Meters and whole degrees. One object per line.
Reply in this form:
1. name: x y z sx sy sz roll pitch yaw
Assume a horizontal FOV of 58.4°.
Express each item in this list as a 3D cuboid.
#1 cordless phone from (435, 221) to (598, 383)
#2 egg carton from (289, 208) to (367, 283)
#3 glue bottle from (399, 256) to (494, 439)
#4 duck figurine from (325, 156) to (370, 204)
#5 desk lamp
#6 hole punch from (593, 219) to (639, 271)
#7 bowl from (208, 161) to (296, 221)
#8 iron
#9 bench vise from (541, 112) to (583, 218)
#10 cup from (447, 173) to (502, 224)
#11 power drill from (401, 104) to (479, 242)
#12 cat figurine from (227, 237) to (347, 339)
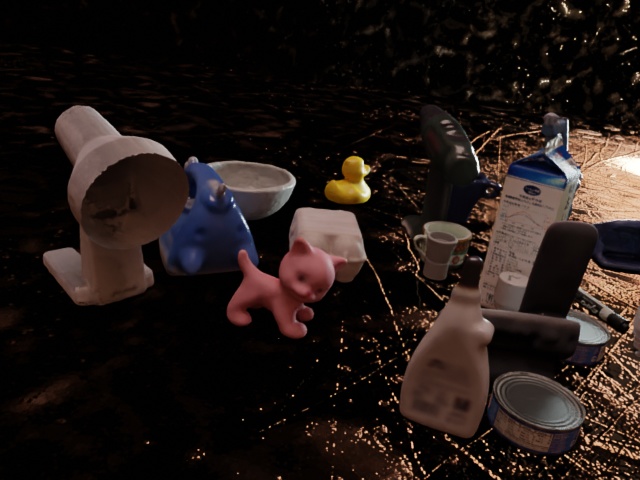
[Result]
1. cordless phone: 0.209 0.058 0.613 0.147 0.185 0.094 6 23 -4
2. egg carton: 0.008 0.003 0.831 0.107 0.069 0.150 4 23 -7
3. glue bottle: 0.123 0.094 0.517 0.078 0.173 0.037 15 24 18
4. duck figurine: 0.058 -0.120 1.118 0.105 0.086 0.077 -13 30 -39
5. desk lamp: -0.247 -0.035 0.656 0.118 0.213 0.202 -14 31 -41
6. hole punch: 0.518 -0.005 0.979 0.108 0.091 0.101 7 23 -1
7. bowl: -0.127 -0.078 0.974 0.167 0.075 0.167 6 23 -2
8. iron: -0.168 -0.048 0.804 0.119 0.141 0.257 -4 25 -26
9. bench vise: 0.440 -0.140 1.110 0.121 0.220 0.208 20 26 28
10. cup: 0.272 -0.077 1.069 0.117 0.095 0.092 16 24 19
11. power drill: 0.197 -0.110 0.976 0.076 0.208 0.229 3 23 -10
12. cat figurine: -0.038 0.044 0.657 0.127 0.118 0.067 11 23 8
